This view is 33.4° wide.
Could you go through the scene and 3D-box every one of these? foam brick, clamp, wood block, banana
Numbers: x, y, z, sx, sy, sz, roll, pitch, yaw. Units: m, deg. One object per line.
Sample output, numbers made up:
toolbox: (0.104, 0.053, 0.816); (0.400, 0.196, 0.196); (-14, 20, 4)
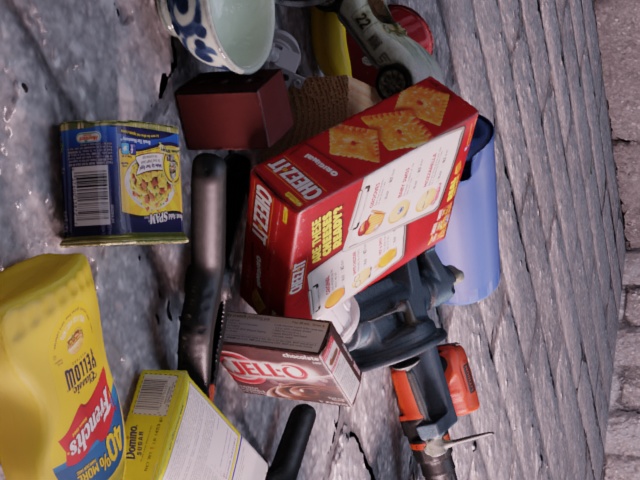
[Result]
foam brick: (-0.069, -0.107, 0.872); (0.053, 0.078, 0.051); (-52, 138, -56)
clamp: (-0.085, 0.026, 0.854); (0.164, 0.036, 0.210); (-64, 162, -78)
clamp: (-0.035, 0.248, 0.995); (0.171, 0.039, 0.120); (-50, 130, -49)
wood block: (0.024, -0.105, 1.080); (0.205, 0.091, 0.090); (3, 87, -68)
banana: (0.016, -0.251, 1.133); (0.069, 0.037, 0.198); (17, 73, -65)

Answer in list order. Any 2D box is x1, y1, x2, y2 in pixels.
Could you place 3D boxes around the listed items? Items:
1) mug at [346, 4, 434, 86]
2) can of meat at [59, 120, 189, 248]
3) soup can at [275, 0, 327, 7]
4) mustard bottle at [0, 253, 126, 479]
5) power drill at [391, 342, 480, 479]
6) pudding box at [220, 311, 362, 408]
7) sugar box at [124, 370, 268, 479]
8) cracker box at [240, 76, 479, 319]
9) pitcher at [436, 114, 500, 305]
mug: (0.066, -0.223, 1.197); (0.081, 0.093, 0.117); (-39, 109, -56)
can of meat: (-0.136, -0.038, 0.739); (0.102, 0.058, 0.084); (-3, 90, -68)
soup can: (-0.021, -0.280, 1.006); (0.068, 0.069, 0.102); (21, 69, -66)
mustard bottle: (-0.163, 0.111, 0.667); (0.096, 0.058, 0.191); (-49, 134, -62)
power drill: (0.159, 0.225, 1.403); (0.187, 0.057, 0.184); (-29, 105, -67)
pudding box: (-0.030, 0.102, 0.915); (0.090, 0.114, 0.039); (60, 39, -48)
sugar box: (-0.098, 0.182, 0.837); (0.176, 0.048, 0.093); (65, 33, -51)
cracker box: (0.032, -0.031, 0.945); (0.213, 0.072, 0.164); (-30, 147, -31)
pitcher: (0.169, -0.043, 1.400); (0.149, 0.145, 0.243); (-49, 138, -41)
